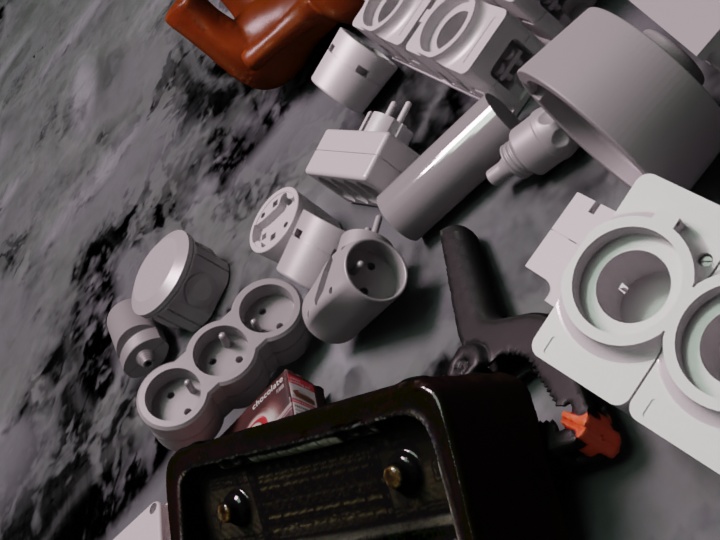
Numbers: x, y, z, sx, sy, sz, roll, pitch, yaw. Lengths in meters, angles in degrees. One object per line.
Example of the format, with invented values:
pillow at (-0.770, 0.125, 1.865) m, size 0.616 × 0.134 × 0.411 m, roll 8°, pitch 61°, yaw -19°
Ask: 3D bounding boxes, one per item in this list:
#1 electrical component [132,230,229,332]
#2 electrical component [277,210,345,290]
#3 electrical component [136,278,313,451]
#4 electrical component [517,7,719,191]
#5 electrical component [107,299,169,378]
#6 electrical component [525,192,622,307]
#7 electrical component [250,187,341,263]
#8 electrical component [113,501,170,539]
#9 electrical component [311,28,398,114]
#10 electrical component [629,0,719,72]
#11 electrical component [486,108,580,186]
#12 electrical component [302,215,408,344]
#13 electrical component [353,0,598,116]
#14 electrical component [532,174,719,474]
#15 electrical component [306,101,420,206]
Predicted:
electrical component at (-0.154, 0.011, 0.917) m, size 0.080 × 0.051 × 0.080 m, roll -34°, pitch 40°, yaw 34°
electrical component at (-0.027, -0.009, 0.759) m, size 0.047 × 0.055 × 0.055 m, roll -62°, pitch 32°, yaw 2°
electrical component at (-0.089, 0.074, 0.762) m, size 0.052 × 0.073 × 0.138 m, roll 37°, pitch 71°, yaw 28°
electrical component at (0.141, -0.088, 0.553) m, size 0.060 × 0.108 × 0.108 m, roll -47°, pitch 33°, yaw 6°
electrical component at (-0.191, 0.062, 0.931) m, size 0.043 × 0.043 × 0.081 m, roll -53°, pitch 33°, yaw 8°
electrical component at (0.130, 0.008, 0.535) m, size 0.055 × 0.050 × 0.089 m, roll -55°, pitch 32°, yaw 4°
electrical component at (-0.047, -0.027, 0.807) m, size 0.055 × 0.047 × 0.055 m, roll -34°, pitch 40°, yaw 34°
electrical component at (-0.128, 0.218, 0.702) m, size 0.078 × 0.057 × 0.113 m, roll -44°, pitch 35°, yaw 22°
electrical component at (-0.006, -0.157, 0.855) m, size 0.047 × 0.055 × 0.055 m, roll -54°, pitch 32°, yaw 14°
electrical component at (0.195, -0.164, 0.552) m, size 0.105 × 0.060 × 0.186 m, roll -52°, pitch 22°, yaw 20°
electrical component at (0.103, -0.072, 0.655) m, size 0.061 × 0.035 × 0.035 m, roll -37°, pitch 38°, yaw 35°
electrical component at (0.000, 0.000, 0.706) m, size 0.077 × 0.043 × 0.079 m, roll -46°, pitch 24°, yaw 56°
electrical component at (0.074, -0.190, 0.768) m, size 0.105 × 0.060 × 0.186 m, roll -55°, pitch 32°, yaw 5°
electrical component at (0.155, 0.035, 0.422) m, size 0.150 × 0.062 × 0.089 m, roll 34°, pitch 92°, yaw 37°
electrical component at (0.014, -0.089, 0.777) m, size 0.083 × 0.047 × 0.075 m, roll 14°, pitch 74°, yaw 56°
